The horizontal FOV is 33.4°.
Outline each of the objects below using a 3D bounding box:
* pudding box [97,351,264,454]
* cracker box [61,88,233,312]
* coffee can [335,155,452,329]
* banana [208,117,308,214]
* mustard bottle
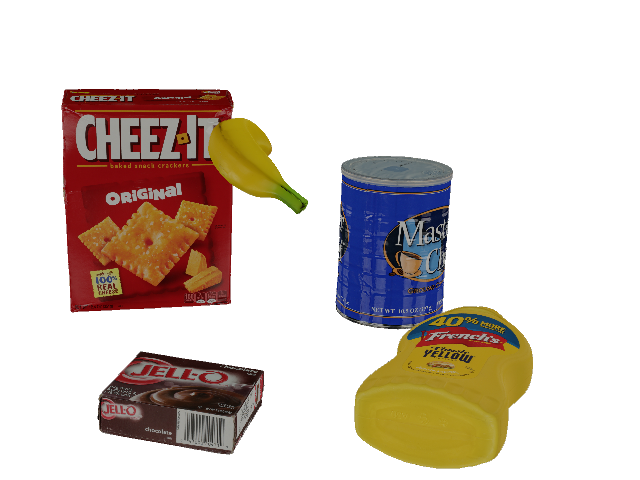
[{"bbox_3d":[-0.110,0.129,0.862,0.113,0.039,0.090,9,19,9],"label":"pudding box"},{"bbox_3d":[-0.170,-0.039,1.061,0.164,0.214,0.072,-1,21,-10],"label":"cracker box"},{"bbox_3d":[0.068,-0.001,0.998,0.103,0.140,0.103,2,16,-1],"label":"coffee can"},{"bbox_3d":[-0.058,-0.065,0.829,0.069,0.037,0.198,44,7,-20],"label":"banana"},{"bbox_3d":[0.098,0.091,0.750,0.096,0.058,0.191,5,18,21],"label":"mustard bottle"}]
